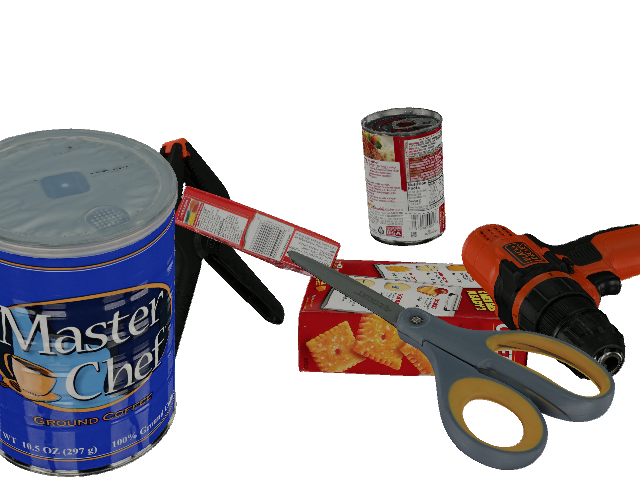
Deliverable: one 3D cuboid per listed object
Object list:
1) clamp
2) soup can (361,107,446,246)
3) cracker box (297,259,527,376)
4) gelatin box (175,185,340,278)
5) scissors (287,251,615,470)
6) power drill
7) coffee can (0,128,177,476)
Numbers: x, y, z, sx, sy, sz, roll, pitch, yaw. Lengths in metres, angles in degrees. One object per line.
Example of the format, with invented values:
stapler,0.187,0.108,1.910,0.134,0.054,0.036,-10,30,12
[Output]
clamp,-0.108,0.007,1.019,0.036,0.210,0.164,-8,0,42
soup can,0.072,-0.054,0.908,0.068,0.102,0.068,-5,23,2
cracker box,0.091,0.077,1.062,0.214,0.072,0.164,3,17,5
gelatin box,-0.042,-0.004,0.710,0.073,0.030,0.089,21,-1,42
scissors,0.048,0.059,0.555,0.202,0.016,0.096,17,42,23
power drill,0.215,0.028,0.754,0.187,0.057,0.184,-9,28,-15
coffee can,-0.122,0.030,0.527,0.103,0.140,0.103,4,34,-3
